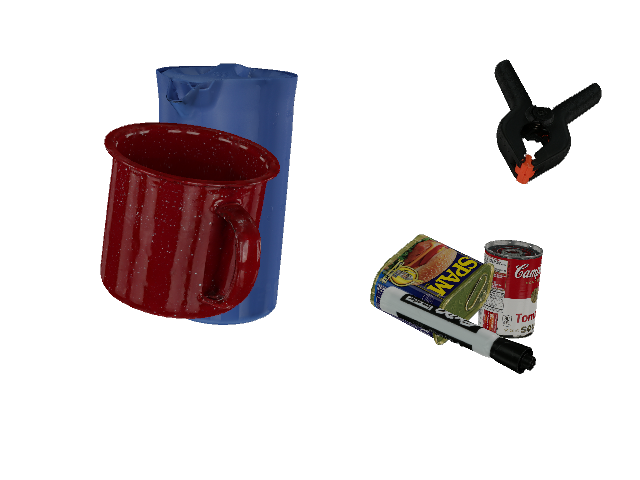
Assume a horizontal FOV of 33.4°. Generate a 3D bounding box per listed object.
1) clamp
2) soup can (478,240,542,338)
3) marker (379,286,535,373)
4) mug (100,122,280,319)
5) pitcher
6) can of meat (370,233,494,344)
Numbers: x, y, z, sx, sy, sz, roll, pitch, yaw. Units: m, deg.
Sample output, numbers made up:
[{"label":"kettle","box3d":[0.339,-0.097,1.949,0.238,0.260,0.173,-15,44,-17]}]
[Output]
[{"label":"clamp","box3d":[0.228,-0.134,1.163,0.120,0.039,0.171,19,49,18]},{"label":"soup can","box3d":[0.224,0.057,1.266,0.068,0.102,0.068,3,16,-1]},{"label":"marker","box3d":[0.092,0.061,0.726,0.121,0.020,0.020,24,15,36]},{"label":"mug","box3d":[-0.067,-0.006,0.567,0.093,0.081,0.117,-7,28,-38]},{"label":"pitcher","box3d":[-0.087,-0.050,1.039,0.149,0.243,0.145,-2,15,-17]},{"label":"can of meat","box3d":[0.111,0.046,1.068,0.084,0.057,0.101,27,44,29]}]
